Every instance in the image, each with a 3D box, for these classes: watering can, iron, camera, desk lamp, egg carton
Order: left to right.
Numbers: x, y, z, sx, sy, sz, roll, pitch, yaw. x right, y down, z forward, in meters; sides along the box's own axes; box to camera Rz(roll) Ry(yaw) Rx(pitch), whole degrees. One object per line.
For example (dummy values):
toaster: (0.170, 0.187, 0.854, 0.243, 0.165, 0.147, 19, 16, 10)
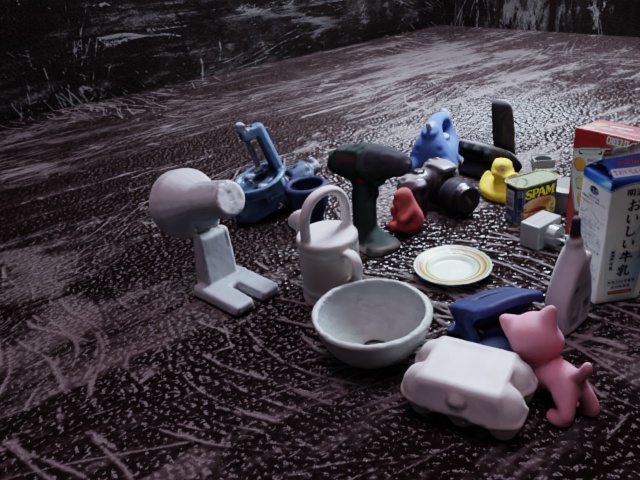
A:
desk lamp: (-0.179, -0.010, 0.964, 0.202, 0.214, 0.118, 18, 36, 39)
watering can: (0.007, 0.004, 0.916, 0.172, 0.194, 0.101, 13, 33, 33)
iron: (0.293, -0.253, 1.404, 0.118, 0.142, 0.259, 6, 30, 23)
camera: (0.248, -0.104, 1.173, 0.143, 0.101, 0.136, -18, 29, -21)
egg carton: (0.177, 0.175, 0.686, 0.149, 0.069, 0.107, 10, 32, 29)

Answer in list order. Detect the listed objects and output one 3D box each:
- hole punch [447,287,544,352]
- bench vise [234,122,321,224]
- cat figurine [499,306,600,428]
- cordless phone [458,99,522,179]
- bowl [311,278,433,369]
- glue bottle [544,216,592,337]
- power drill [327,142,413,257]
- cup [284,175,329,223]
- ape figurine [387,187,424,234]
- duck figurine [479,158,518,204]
hole punch: (0.240, 0.099, 0.795, 0.109, 0.091, 0.101, -15, 28, -15)
bench vise: (-0.107, -0.160, 1.229, 0.121, 0.220, 0.208, 19, 37, 40)
cat figurine: (0.273, 0.137, 0.684, 0.067, 0.118, 0.127, -17, 29, -18)
cordless phone: (0.385, -0.235, 1.303, 0.094, 0.185, 0.147, -25, 32, -31)
bowl: (0.074, 0.126, 0.796, 0.167, 0.075, 0.167, -5, 27, 3)
glue bottle: (0.344, 0.045, 0.785, 0.078, 0.173, 0.037, -25, 33, -32)
power drill: (0.094, -0.082, 1.046, 0.076, 0.209, 0.228, -21, 31, -25)
cup: (-0.031, -0.079, 1.193, 0.092, 0.095, 0.117, -19, 30, -23)
ape figurine: (0.163, -0.059, 1.115, 0.076, 0.092, 0.078, 2, 29, 16)
duck figurine: (0.383, -0.133, 1.215, 0.078, 0.086, 0.104, -16, 29, -17)
